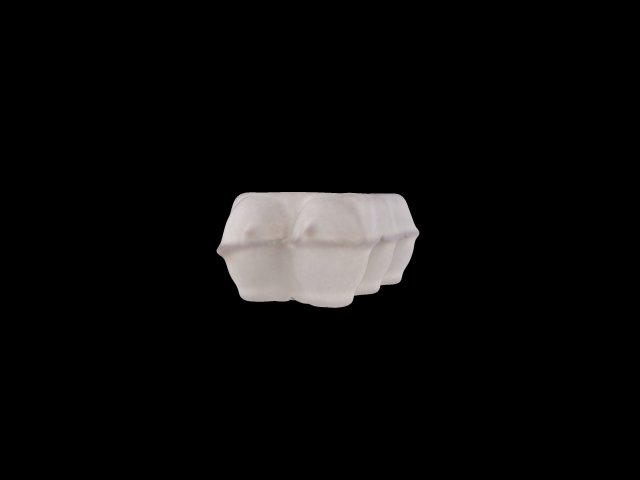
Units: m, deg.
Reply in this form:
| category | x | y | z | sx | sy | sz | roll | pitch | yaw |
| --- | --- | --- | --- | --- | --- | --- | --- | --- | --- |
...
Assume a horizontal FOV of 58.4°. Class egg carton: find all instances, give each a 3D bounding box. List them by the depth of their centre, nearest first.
| category | x | y | z | sx | sy | sz | roll | pitch | yaw |
| --- | --- | --- | --- | --- | --- | --- | --- | --- | --- |
| egg carton | 0.004 | 0.001 | 0.400 | 0.107 | 0.069 | 0.151 | 2 | 5 | 24 |
